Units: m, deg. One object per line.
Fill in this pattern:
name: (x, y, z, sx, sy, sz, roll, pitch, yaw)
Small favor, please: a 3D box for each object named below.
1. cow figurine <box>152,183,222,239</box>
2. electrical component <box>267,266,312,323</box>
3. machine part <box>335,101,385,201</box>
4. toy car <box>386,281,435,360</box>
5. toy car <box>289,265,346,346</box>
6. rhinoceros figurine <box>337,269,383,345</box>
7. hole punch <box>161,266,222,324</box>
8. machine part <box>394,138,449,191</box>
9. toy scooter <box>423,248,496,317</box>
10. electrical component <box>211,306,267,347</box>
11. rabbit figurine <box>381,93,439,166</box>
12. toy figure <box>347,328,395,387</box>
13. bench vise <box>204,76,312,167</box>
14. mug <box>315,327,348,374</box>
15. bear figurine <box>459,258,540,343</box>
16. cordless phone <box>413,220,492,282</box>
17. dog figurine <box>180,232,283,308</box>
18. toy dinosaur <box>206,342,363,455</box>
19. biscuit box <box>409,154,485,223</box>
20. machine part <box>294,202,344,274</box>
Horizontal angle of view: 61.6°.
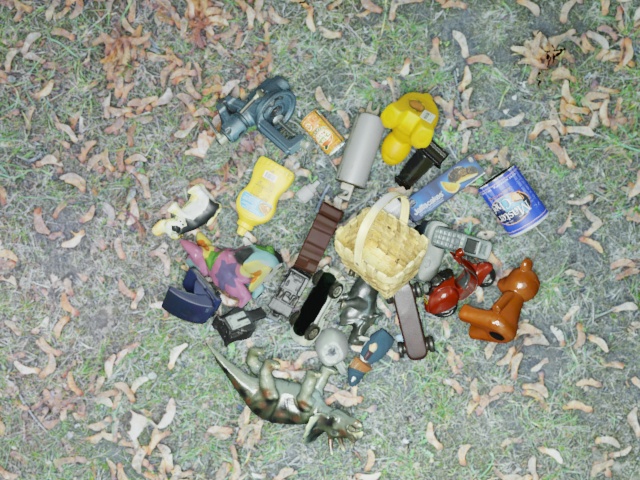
cow figurine: (-0.319, -0.051, 1.290, 0.167, 0.068, 0.098, -43, 95, 2)
electrical component: (-0.075, 0.128, 1.260, 0.058, 0.115, 0.134, 30, 90, 3)
machine part: (0.097, -0.210, 1.270, 0.079, 0.079, 0.243, 18, 90, 1)
toy car: (0.214, 0.188, 1.284, 0.089, 0.053, 0.202, -14, 94, 10)
toy car: (-0.007, 0.155, 1.274, 0.074, 0.056, 0.201, 33, 97, 37)
rhinoceros figurine: (0.098, 0.154, 1.281, 0.112, 0.073, 0.190, 17, 87, -12)
hole punch: (-0.299, 0.142, 1.249, 0.116, 0.142, 0.092, 44, 49, 6)
machine part: (0.239, -0.179, 1.287, 0.139, 0.039, 0.084, -44, 95, 0)
toy scooter: (0.302, 0.088, 1.213, 0.184, 0.075, 0.135, -34, 127, 4)
electrical component: (-0.190, 0.197, 1.284, 0.075, 0.119, 0.047, 50, 133, 19)
rabbit figurine: (0.191, -0.254, 1.240, 0.122, 0.173, 0.162, 24, 47, 0)
toy figure: (0.115, 0.281, 1.283, 0.154, 0.058, 0.064, -49, 125, 1)
bench vise: (-0.123, -0.267, 1.242, 0.223, 0.128, 0.241, -40, 68, -19)
mug: (0.031, 0.267, 1.263, 0.081, 0.107, 0.109, -22, 88, 3)
bear figurine: (0.429, 0.138, 1.259, 0.132, 0.120, 0.196, 7, 58, 41)
cordless phone: (0.303, 0.040, 1.267, 0.184, 0.089, 0.146, 16, 91, -3)
dog figurine: (-0.217, 0.044, 1.259, 0.219, 0.108, 0.191, 39, 117, 5)
toy dinosaur: (-0.091, 0.372, 1.268, 0.405, 0.131, 0.192, 14, 90, 7)
biscuit box: (0.288, -0.120, 1.273, 0.203, 0.063, 0.059, -36, 88, 1)
machine part: (-0.003, -0.004, 1.231, 0.056, 0.179, 0.179, 26, 91, 0)
